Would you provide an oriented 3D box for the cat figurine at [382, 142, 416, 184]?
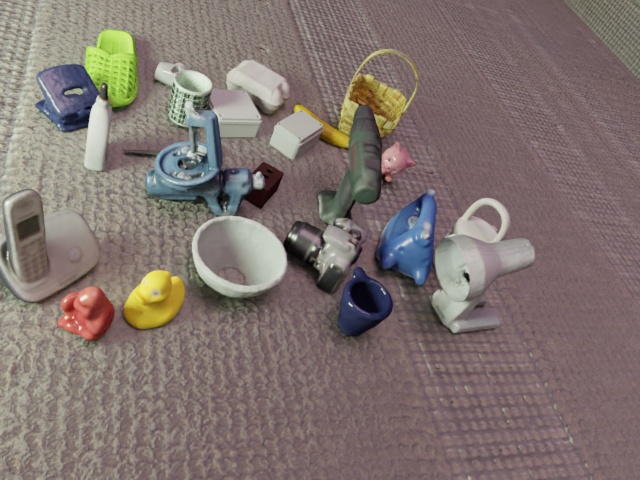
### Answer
[{"bbox_3d":[0.159,-0.195,1.351,0.067,0.117,0.127,-22,62,-40],"label":"cat figurine"}]

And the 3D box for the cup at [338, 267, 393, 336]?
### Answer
[{"bbox_3d":[0.066,0.116,1.017,0.092,0.095,0.117,5,47,-24],"label":"cup"}]

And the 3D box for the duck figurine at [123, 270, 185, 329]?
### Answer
[{"bbox_3d":[-0.252,0.080,0.890,0.077,0.086,0.105,41,44,13],"label":"duck figurine"}]

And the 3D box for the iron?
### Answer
[{"bbox_3d":[0.206,-0.034,1.202,0.118,0.141,0.258,24,42,-4],"label":"iron"}]

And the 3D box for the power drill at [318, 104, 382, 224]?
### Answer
[{"bbox_3d":[0.066,-0.137,1.178,0.076,0.208,0.229,11,45,-18],"label":"power drill"}]

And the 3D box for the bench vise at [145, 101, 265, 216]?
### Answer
[{"bbox_3d":[-0.200,-0.153,1.045,0.208,0.219,0.121,-3,50,-30],"label":"bench vise"}]

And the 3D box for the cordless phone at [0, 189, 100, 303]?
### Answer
[{"bbox_3d":[-0.393,-0.010,0.830,0.094,0.185,0.148,36,43,9],"label":"cordless phone"}]

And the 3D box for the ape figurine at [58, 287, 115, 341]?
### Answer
[{"bbox_3d":[-0.332,0.099,0.825,0.076,0.092,0.077,-11,55,-35],"label":"ape figurine"}]

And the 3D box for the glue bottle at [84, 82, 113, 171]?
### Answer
[{"bbox_3d":[-0.395,-0.210,1.032,0.037,0.173,0.078,9,45,-20],"label":"glue bottle"}]

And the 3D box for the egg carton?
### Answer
[{"bbox_3d":[-0.149,-0.376,1.400,0.150,0.069,0.107,30,42,1],"label":"egg carton"}]

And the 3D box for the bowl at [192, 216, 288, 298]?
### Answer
[{"bbox_3d":[-0.145,0.042,0.992,0.168,0.074,0.167,15,44,-15],"label":"bowl"}]

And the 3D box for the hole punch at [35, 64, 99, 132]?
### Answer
[{"bbox_3d":[-0.481,-0.278,1.114,0.101,0.091,0.109,41,44,14],"label":"hole punch"}]

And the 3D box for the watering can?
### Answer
[{"bbox_3d":[0.319,-0.001,1.190,0.101,0.194,0.173,35,42,7],"label":"watering can"}]

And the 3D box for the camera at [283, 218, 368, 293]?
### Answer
[{"bbox_3d":[0.010,0.004,1.092,0.137,0.100,0.143,29,42,1],"label":"camera"}]

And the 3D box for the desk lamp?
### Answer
[{"bbox_3d":[0.296,0.076,1.089,0.204,0.213,0.117,-1,50,-29],"label":"desk lamp"}]
